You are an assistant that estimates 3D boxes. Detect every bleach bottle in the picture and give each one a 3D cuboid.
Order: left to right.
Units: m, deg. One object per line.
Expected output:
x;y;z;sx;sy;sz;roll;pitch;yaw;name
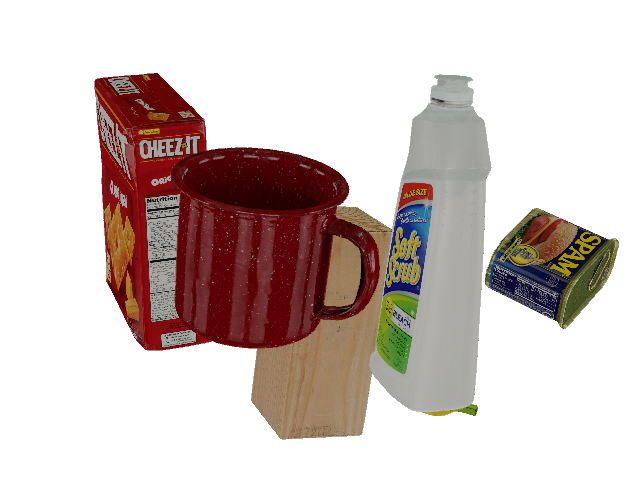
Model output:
0.088;-0.001;0.820;0.068;0.251;0.103;-3;18;-18;bleach bottle

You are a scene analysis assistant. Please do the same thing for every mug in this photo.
-0.024;0.007;0.564;0.117;0.081;0.093;15;25;17;mug

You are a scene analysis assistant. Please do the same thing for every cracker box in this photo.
-0.157;-0.029;0.982;0.072;0.214;0.164;-9;25;-21;cracker box

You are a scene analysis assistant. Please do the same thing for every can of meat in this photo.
0.214;0.022;0.990;0.084;0.057;0.101;27;47;28;can of meat

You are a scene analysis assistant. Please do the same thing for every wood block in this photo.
-0.001;0.077;1.027;0.090;0.206;0.091;1;16;-23;wood block

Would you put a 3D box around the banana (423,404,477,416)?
0.113;0.153;1.241;0.069;0.037;0.198;9;22;-21;banana
